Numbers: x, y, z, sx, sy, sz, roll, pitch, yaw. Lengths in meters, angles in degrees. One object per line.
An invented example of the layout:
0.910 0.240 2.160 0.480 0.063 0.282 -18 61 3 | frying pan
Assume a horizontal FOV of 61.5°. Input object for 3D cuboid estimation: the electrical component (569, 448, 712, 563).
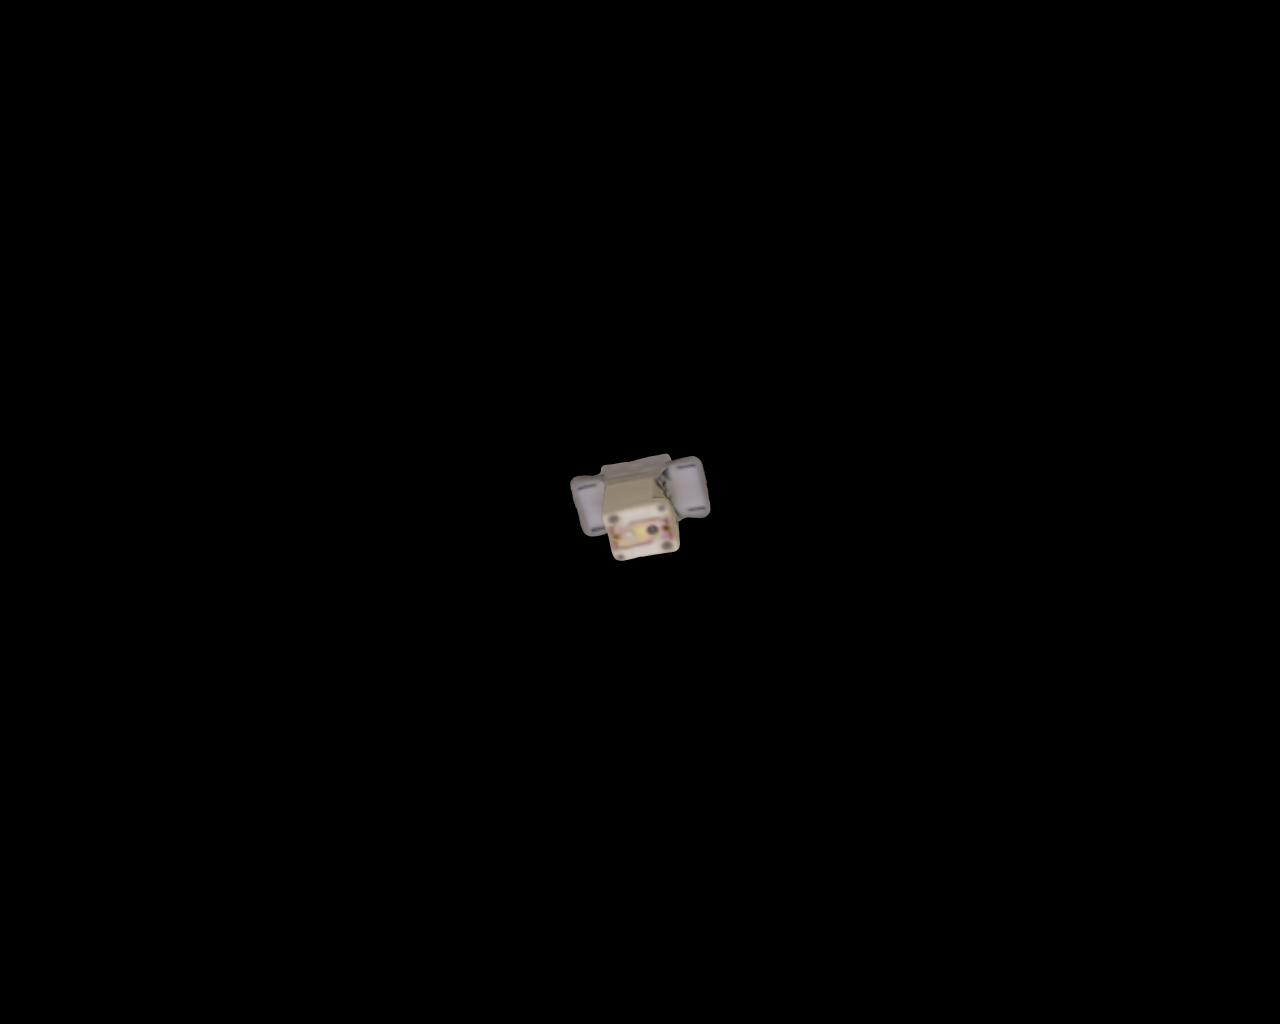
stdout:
0.001 -0.003 0.650 0.081 0.042 0.064 -11 30 7 | electrical component
